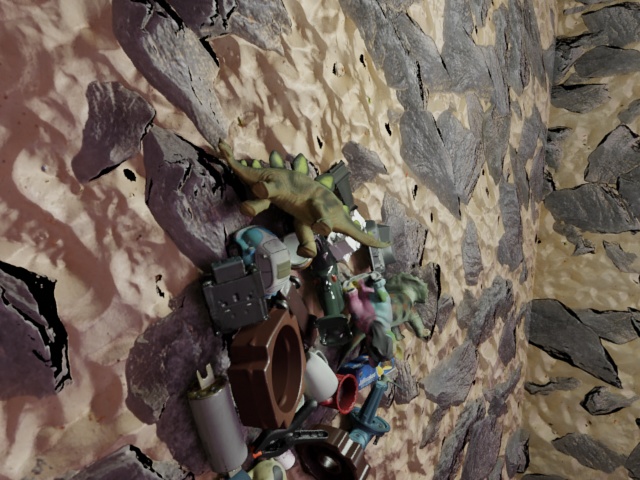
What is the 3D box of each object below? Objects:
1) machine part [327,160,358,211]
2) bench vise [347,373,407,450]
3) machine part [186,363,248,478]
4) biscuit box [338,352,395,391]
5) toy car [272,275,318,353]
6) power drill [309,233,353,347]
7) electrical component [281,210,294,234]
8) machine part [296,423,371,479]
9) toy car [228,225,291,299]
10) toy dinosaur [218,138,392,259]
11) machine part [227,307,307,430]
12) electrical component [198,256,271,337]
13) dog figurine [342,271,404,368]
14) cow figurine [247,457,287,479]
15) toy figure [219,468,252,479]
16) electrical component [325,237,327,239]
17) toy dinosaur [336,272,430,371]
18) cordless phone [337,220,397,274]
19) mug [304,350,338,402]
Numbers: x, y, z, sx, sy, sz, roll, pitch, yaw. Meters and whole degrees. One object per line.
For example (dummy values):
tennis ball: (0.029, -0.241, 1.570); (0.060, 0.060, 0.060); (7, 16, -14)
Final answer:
machine part: (0.060, -0.127, 1.353); (0.084, 0.039, 0.138); (-49, 127, -48)
bench vise: (0.118, 0.457, 1.377); (0.223, 0.129, 0.240); (21, 93, -60)
machine part: (-0.191, 0.342, 1.001); (0.079, 0.079, 0.243); (-33, 119, -48)
biscuit box: (0.128, 0.346, 1.450); (0.202, 0.063, 0.059); (-12, 100, -53)
toy car: (-0.055, 0.165, 1.197); (0.089, 0.053, 0.201); (-62, 141, -37)
power drill: (0.014, 0.119, 1.207); (0.207, 0.086, 0.231); (-107, -179, -47)
electrical component: (-0.056, -0.049, 1.187); (0.119, 0.048, 0.074); (-35, 119, -47)
machine part: (0.029, 0.501, 1.236); (0.056, 0.180, 0.179); (-44, 126, -48)
toy car: (-0.110, 0.051, 1.075); (0.109, 0.103, 0.161); (-16, 103, -51)
toy dinosaur: (-0.016, -0.070, 1.104); (0.471, 0.105, 0.199); (36, 38, -26)
machine part: (-0.101, 0.253, 1.066); (0.201, 0.087, 0.200); (-61, 144, -63)
electrical component: (-0.162, 0.100, 1.002); (0.115, 0.058, 0.134); (-18, 110, -17)
dog figurine: (0.135, 0.202, 1.341); (0.191, 0.108, 0.219); (-106, 179, -82)
cow figurine: (-0.090, 0.550, 1.151); (0.127, 0.086, 0.194); (-37, 121, -39)
toy figure: (-0.192, 0.510, 1.025); (0.154, 0.064, 0.057); (-46, 165, -36)
electrical component: (-0.003, -0.004, 1.286); (0.063, 0.021, 0.093); (-26, 112, -51)
toy dinosaur: (0.175, 0.204, 1.472); (0.405, 0.131, 0.192); (-15, 87, -45)
cordless phone: (0.109, 0.040, 1.411); (0.184, 0.089, 0.146); (-29, 117, -37)
mug: (-0.013, 0.301, 1.245); (0.107, 0.081, 0.109); (58, 37, -29)
